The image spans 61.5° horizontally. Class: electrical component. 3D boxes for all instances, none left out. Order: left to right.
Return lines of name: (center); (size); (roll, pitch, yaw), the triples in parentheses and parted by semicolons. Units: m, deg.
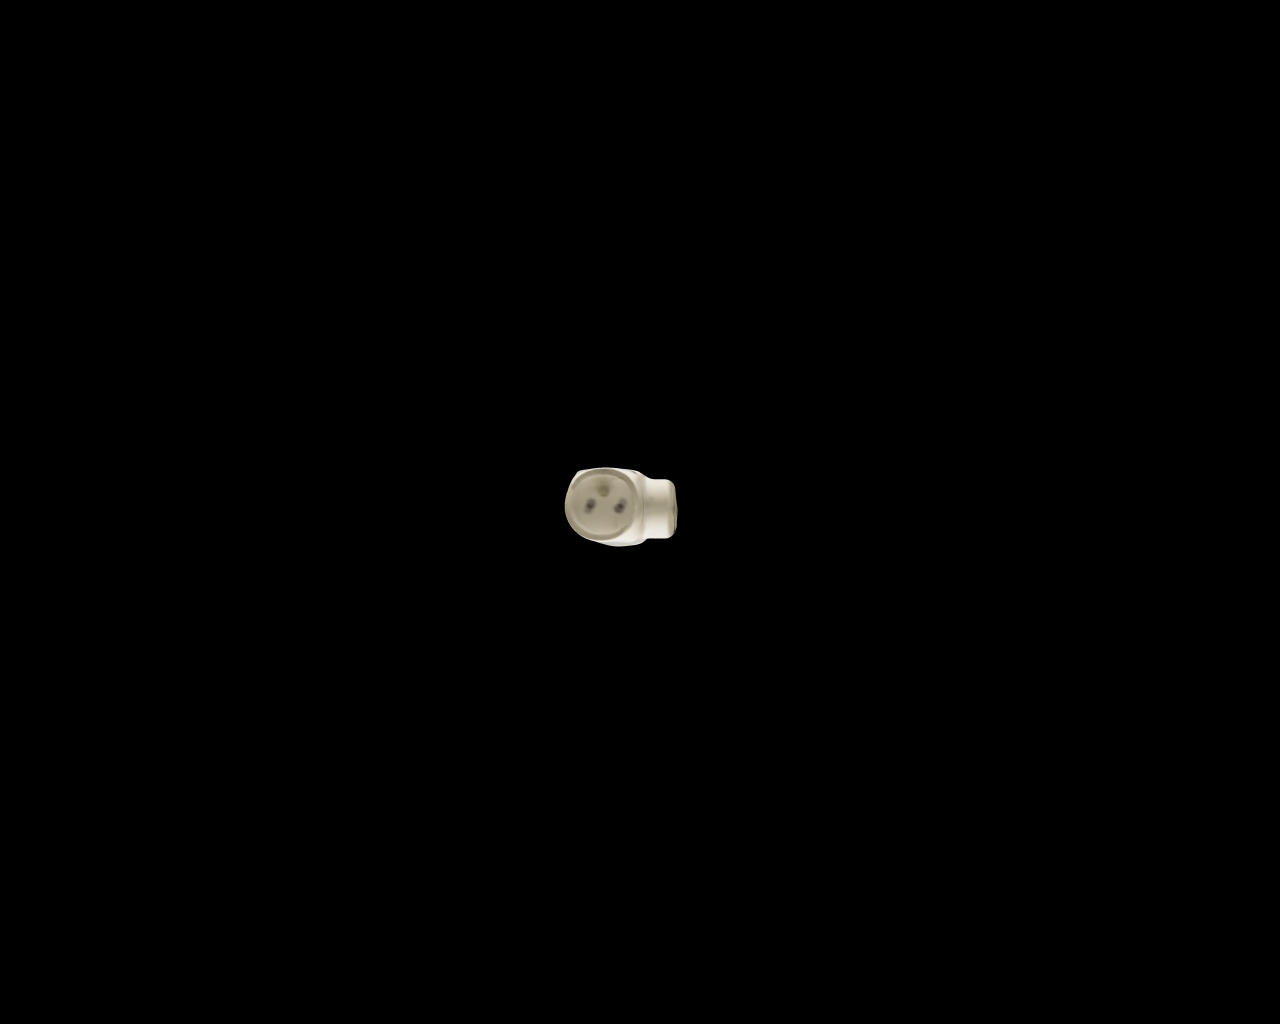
electrical component: (0.001, -0.003, 0.650); (0.079, 0.043, 0.077); (-1, -4, 7)
